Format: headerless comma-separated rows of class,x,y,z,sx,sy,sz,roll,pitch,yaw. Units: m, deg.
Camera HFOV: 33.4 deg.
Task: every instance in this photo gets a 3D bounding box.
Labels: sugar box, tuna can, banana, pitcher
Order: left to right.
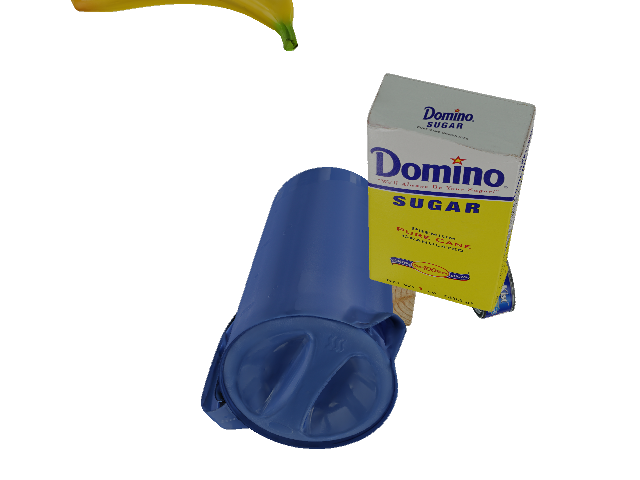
banana,-0.102,-0.199,0.859,0.198,0.069,0.037,12,-41,16
pitcher,-0.010,0.048,0.882,0.149,0.145,0.242,8,34,0
sugar box,0.078,-0.024,0.677,0.093,0.048,0.176,14,-29,13
tuna can,0.168,0.035,1.090,0.033,0.086,0.086,-15,1,-4

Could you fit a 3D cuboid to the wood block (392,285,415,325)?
wood block,0.089,0.034,1.555,0.091,0.090,0.206,4,25,0
